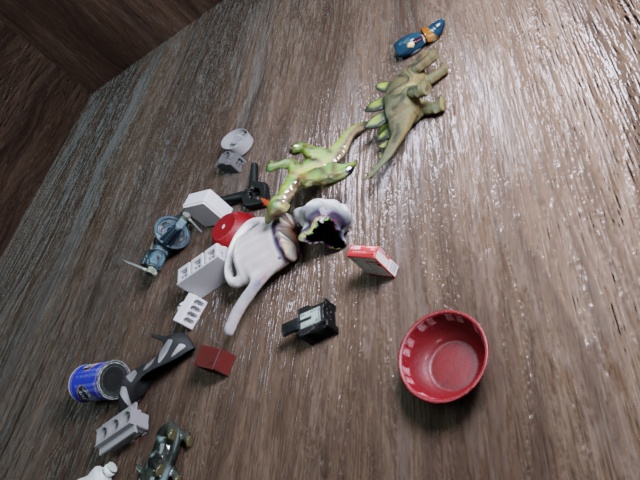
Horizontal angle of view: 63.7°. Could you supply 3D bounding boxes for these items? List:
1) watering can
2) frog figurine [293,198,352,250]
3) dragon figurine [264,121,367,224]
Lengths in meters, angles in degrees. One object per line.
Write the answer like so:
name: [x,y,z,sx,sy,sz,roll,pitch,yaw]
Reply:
watering can: [-0.148,0.060,1.275,0.222,0.102,0.356,-28,41,21]
frog figurine: [0.004,-0.063,1.242,0.137,0.120,0.163,-7,36,-2]
dragon figurine: [0.015,-0.181,1.287,0.413,0.120,0.246,-37,31,-10]
